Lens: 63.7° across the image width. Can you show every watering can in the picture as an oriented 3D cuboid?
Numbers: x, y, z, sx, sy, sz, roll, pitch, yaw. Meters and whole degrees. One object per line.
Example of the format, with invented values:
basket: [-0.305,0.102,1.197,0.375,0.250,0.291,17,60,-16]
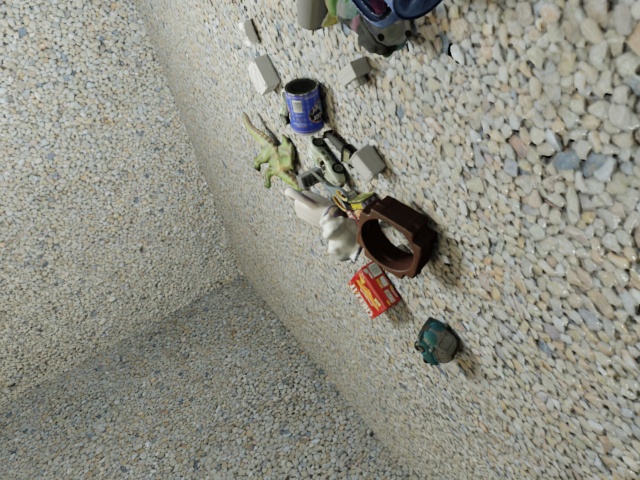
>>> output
watering can: [0.006,-0.092,1.823,0.226,0.104,0.343,29,176,29]

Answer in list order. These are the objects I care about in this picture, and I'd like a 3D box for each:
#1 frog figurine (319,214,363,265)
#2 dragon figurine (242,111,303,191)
frog figurine: [0.064,-0.011,1.619,0.159,0.136,0.124,30,-168,1]
dragon figurine: [-0.165,-0.343,2.001,0.241,0.124,0.408,-16,104,53]
